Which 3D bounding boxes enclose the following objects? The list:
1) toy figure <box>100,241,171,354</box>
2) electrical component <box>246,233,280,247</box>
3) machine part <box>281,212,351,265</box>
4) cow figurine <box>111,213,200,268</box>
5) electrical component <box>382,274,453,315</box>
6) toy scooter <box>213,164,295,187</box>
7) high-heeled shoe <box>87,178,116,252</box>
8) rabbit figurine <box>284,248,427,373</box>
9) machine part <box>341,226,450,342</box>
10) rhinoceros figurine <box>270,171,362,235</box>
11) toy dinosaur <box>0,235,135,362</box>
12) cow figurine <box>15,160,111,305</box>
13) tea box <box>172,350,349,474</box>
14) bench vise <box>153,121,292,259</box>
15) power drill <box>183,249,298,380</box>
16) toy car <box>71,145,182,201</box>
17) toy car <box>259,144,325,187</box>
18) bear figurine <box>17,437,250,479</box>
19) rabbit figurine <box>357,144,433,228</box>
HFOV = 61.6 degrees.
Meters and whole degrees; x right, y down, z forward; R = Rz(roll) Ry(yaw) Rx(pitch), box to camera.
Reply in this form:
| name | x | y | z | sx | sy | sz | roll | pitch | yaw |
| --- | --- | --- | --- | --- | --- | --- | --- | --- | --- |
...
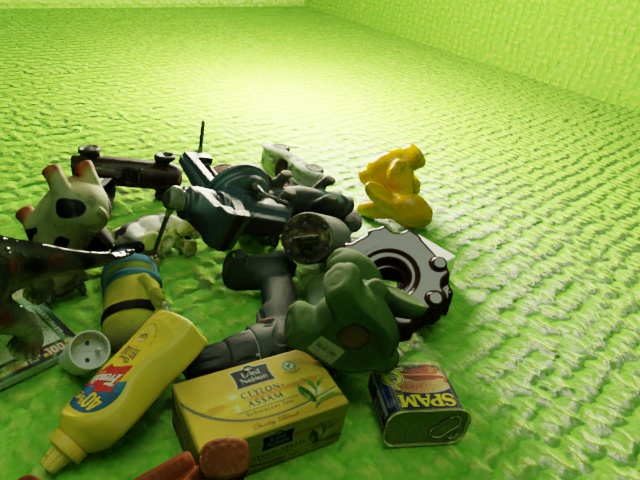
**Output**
| name | x | y | z | sx | sy | sz | roll | pitch | yaw |
| --- | --- | --- | --- | --- | --- | --- | --- | --- | --- |
| toy figure | -0.250 | 0.078 | 0.712 | 0.089 | 0.082 | 0.180 | -23 | 48 | -14 |
| electrical component | -0.120 | -0.016 | 0.934 | 0.102 | 0.045 | 0.078 | 7 | 3 | -8 |
| machine part | -0.002 | -0.003 | 0.842 | 0.079 | 0.079 | 0.243 | 16 | 4 | 11 |
| cow figurine | -0.248 | -0.015 | 0.877 | 0.098 | 0.068 | 0.167 | 22 | 33 | 32 |
| electrical component | 0.144 | 0.073 | 0.849 | 0.119 | 0.047 | 0.075 | 5 | 31 | -5 |
| toy scooter | -0.132 | -0.083 | 1.010 | 0.184 | 0.075 | 0.135 | 6 | 35 | -12 |
| high-heeled shoe | -0.348 | -0.044 | 0.867 | 0.249 | 0.086 | 0.145 | 22 | 39 | 38 |
| rabbit figurine | 0.053 | 0.071 | 0.664 | 0.159 | 0.121 | 0.170 | 28 | 29 | -12 |
| machine part | 0.099 | 0.061 | 0.784 | 0.179 | 0.056 | 0.179 | -3 | 55 | 4 |
| rhinoceros figurine | -0.009 | -0.053 | 0.954 | 0.190 | 0.112 | 0.073 | 11 | 38 | -24 |
| toy dinosaur | -0.390 | 0.065 | 0.554 | 0.131 | 0.192 | 0.405 | 32 | 55 | 21 |
| cow figurine | -0.347 | 0.000 | 0.725 | 0.127 | 0.195 | 0.085 | 56 | 30 | 12 |
| tea box | -0.066 | 0.189 | 0.589 | 0.169 | 0.068 | 0.098 | -12 | 38 | -29 |
| bench vise | -0.165 | -0.075 | 0.837 | 0.223 | 0.128 | 0.241 | -4 | 41 | -39 |
| power drill | -0.080 | 0.097 | 0.725 | 0.232 | 0.085 | 0.207 | -2 | 29 | -20 |
| toy car | -0.360 | -0.124 | 0.998 | 0.202 | 0.089 | 0.053 | 5 | 28 | -8 |
| toy car | -0.058 | -0.140 | 1.116 | 0.056 | 0.073 | 0.202 | -14 | 38 | -38 |
| bear figurine | -0.160 | 0.234 | 0.439 | 0.196 | 0.132 | 0.120 | 5 | 58 | -18 |
| rabbit figurine | 0.156 | -0.095 | 1.069 | 0.162 | 0.121 | 0.173 | -9 | 55 | -22 |
